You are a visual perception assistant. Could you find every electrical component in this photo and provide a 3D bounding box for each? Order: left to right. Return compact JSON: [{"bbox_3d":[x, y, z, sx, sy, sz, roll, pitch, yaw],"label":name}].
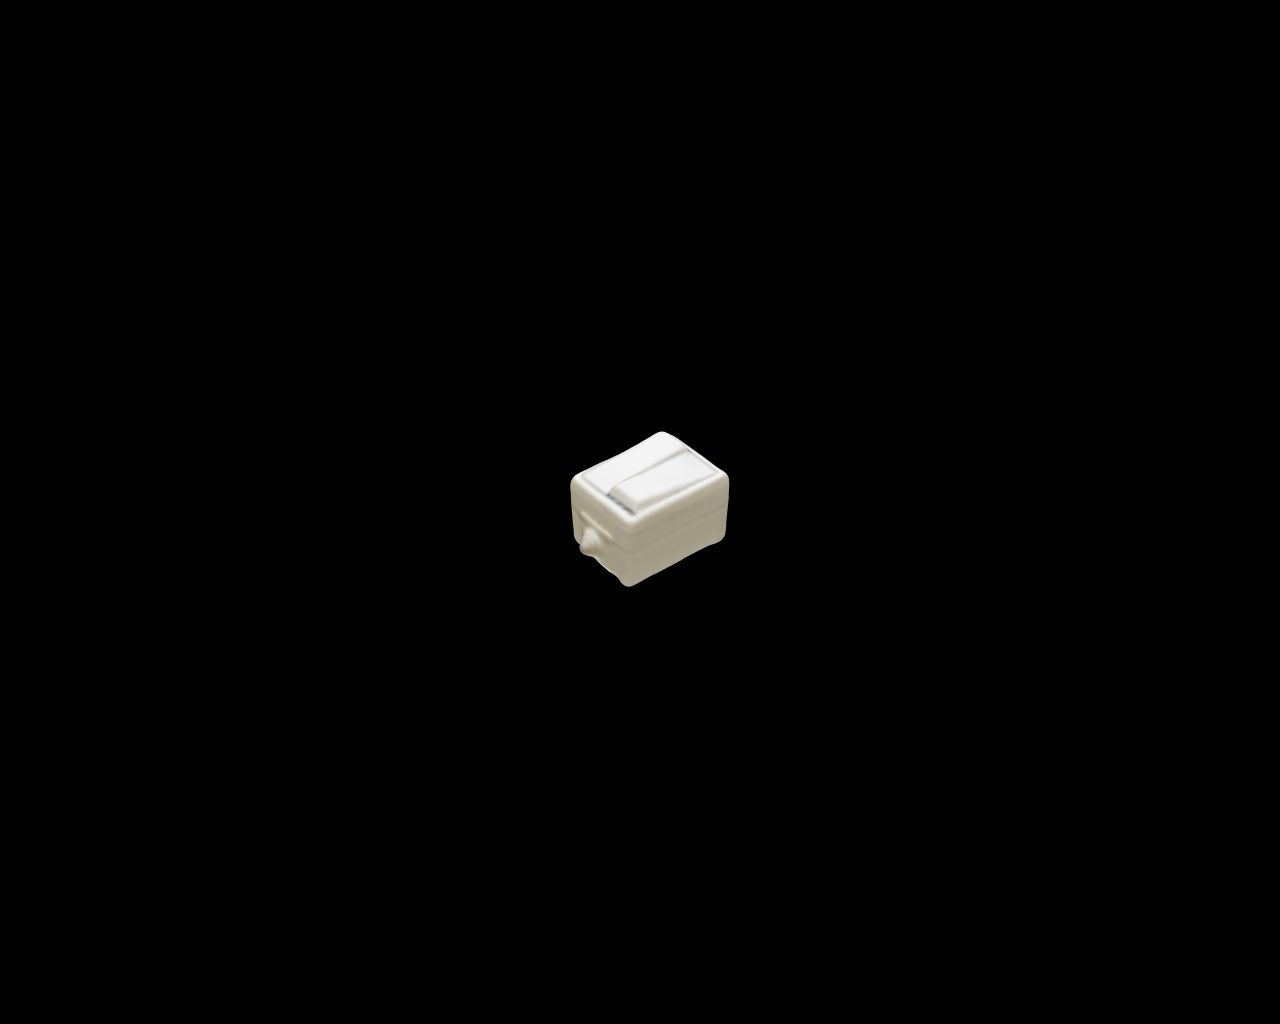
[{"bbox_3d":[0.001,-0.003,0.650,0.096,0.061,0.062,-26,46,-28],"label":"electrical component"}]
